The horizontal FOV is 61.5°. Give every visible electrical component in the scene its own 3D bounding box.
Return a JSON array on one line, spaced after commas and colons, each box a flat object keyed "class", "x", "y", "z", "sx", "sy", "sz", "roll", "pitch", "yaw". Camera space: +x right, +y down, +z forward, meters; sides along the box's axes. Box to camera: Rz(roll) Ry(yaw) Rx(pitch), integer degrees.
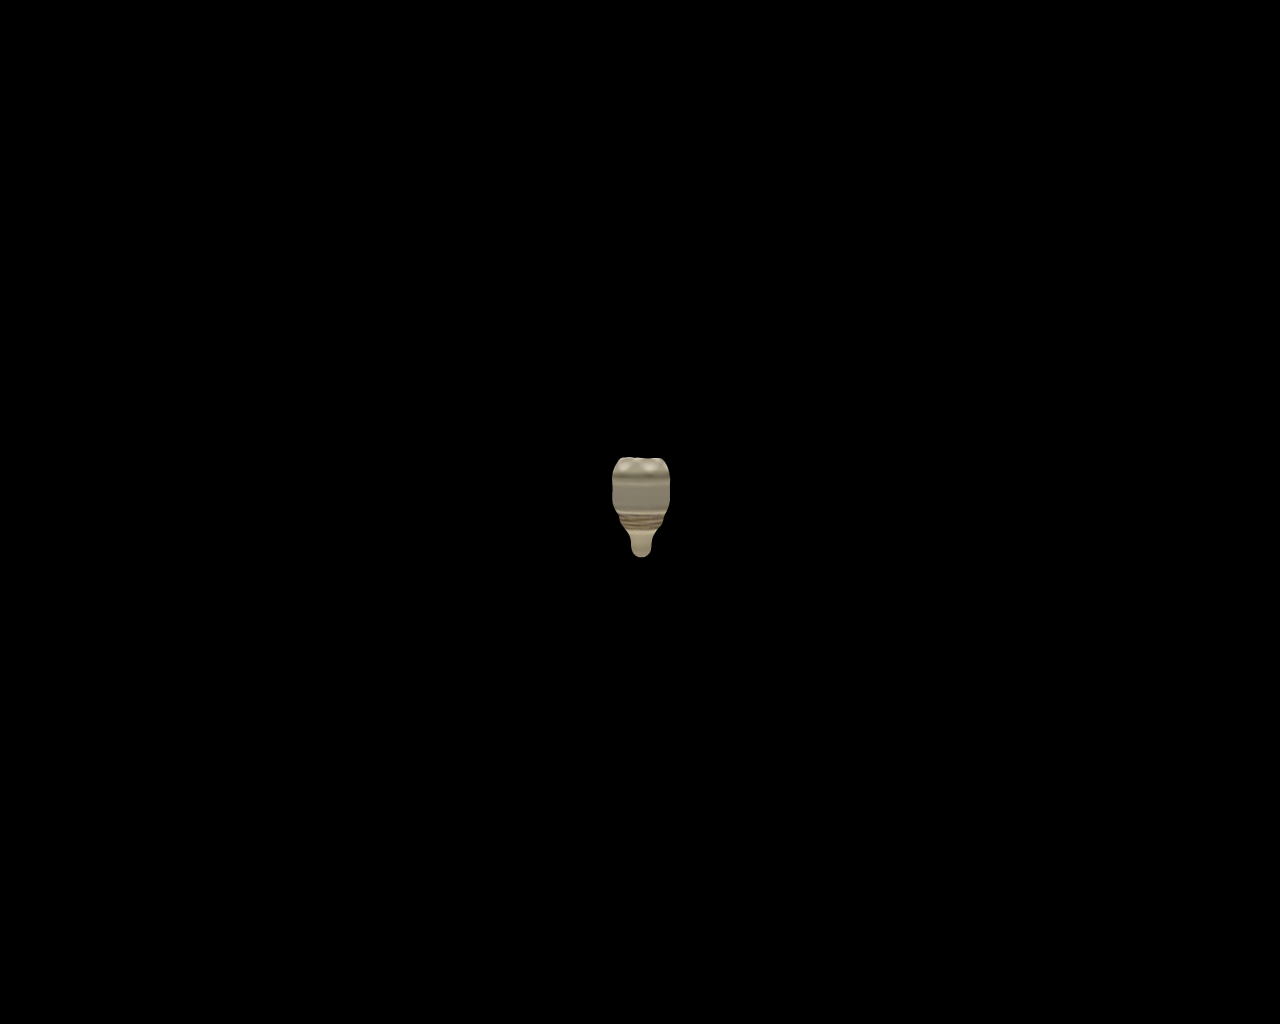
[{"class": "electrical component", "x": 0.001, "y": -0.003, "z": 0.650, "sx": 0.035, "sy": 0.061, "sz": 0.035, "roll": 0, "pitch": 4, "yaw": 0}]
